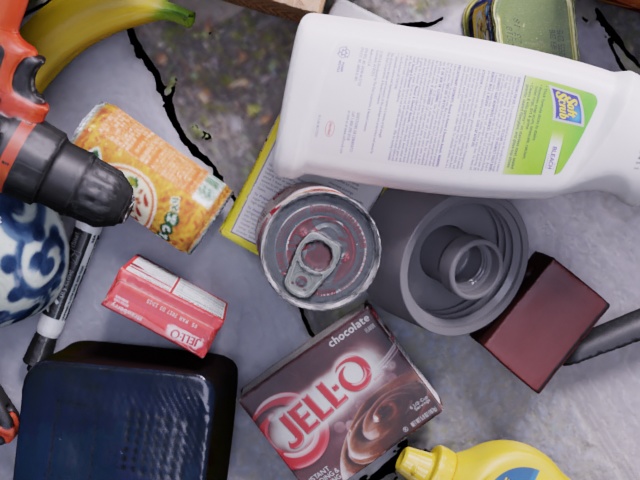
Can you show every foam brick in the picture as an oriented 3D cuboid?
[{"bbox_3d":[0.148,0.055,0.729,0.051,0.053,0.078,38,92,-6],"label":"foam brick"}]

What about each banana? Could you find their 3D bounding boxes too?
[{"bbox_3d":[-0.177,-0.112,0.698,0.198,0.037,0.070,-37,71,10],"label":"banana"}]

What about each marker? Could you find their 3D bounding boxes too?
[{"bbox_3d":[-0.176,0.035,0.730,0.020,0.020,0.121,21,95,-4],"label":"marker"}]

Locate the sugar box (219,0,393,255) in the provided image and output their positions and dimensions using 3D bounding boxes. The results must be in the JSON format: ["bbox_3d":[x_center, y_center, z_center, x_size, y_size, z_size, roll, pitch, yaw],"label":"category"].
[{"bbox_3d":[0.012,-0.062,0.715,0.093,0.048,0.176,27,92,-6],"label":"sugar box"}]

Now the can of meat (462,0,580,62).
[{"bbox_3d":[0.132,-0.116,0.695,0.057,0.084,0.102,-8,96,-2],"label":"can of meat"}]

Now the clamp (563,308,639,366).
[{"bbox_3d":[0.265,0.064,0.741,0.171,0.039,0.120,-43,97,2],"label":"clamp"}]

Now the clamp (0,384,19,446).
[{"bbox_3d":[-0.307,0.096,0.722,0.210,0.036,0.164,32,94,-5],"label":"clamp"}]

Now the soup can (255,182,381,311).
[{"bbox_3d":[-0.004,0.001,0.644,0.068,0.102,0.068,-1,96,-5],"label":"soup can"}]

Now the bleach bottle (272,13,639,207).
[{"bbox_3d":[0.104,-0.063,0.629,0.251,0.068,0.102,12,105,3],"label":"bleach bottle"}]

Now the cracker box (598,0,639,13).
[{"bbox_3d":[0.253,-0.166,0.655,0.213,0.164,0.072,16,97,-4],"label":"cracker box"}]

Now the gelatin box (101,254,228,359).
[{"bbox_3d":[-0.099,0.043,0.699,0.073,0.089,0.030,29,93,-5],"label":"gelatin box"}]

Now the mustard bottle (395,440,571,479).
[{"bbox_3d":[0.140,0.194,0.740,0.191,0.058,0.096,28,94,-4],"label":"mustard bottle"}]

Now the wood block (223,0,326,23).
[{"bbox_3d":[-0.014,-0.249,0.673,0.091,0.090,0.206,17,95,-3],"label":"wood block"}]

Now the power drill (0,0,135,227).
[{"bbox_3d":[-0.166,-0.116,0.631,0.184,0.057,0.188,27,104,-11],"label":"power drill"}]

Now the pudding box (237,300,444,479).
[{"bbox_3d":[0.014,0.110,0.736,0.113,0.039,0.090,-37,96,2],"label":"pudding box"}]
